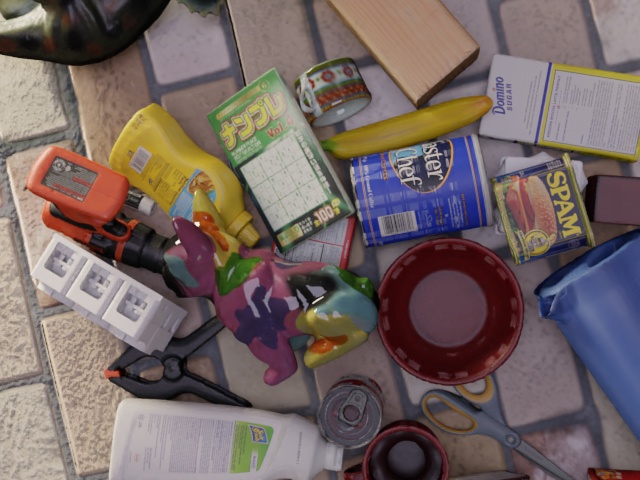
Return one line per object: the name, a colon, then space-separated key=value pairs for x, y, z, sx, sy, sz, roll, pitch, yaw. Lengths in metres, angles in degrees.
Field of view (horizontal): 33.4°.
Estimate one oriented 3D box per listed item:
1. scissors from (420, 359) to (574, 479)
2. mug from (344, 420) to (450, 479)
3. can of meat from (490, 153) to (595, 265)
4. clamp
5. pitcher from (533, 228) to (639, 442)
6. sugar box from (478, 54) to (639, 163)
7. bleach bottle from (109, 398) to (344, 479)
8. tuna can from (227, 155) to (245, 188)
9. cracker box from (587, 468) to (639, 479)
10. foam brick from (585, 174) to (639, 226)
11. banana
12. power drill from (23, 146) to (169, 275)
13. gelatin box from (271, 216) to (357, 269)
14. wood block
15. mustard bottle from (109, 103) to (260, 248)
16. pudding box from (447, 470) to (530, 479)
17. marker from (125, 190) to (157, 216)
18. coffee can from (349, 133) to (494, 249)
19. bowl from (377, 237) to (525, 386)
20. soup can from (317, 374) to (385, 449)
scissors: x=0.213 y=0.201 z=1.192 sx=0.202 sy=0.016 sz=0.096 roll=21 pitch=92 yaw=6
mug: x=0.083 y=0.247 z=1.173 sx=0.117 sy=0.081 sz=0.093 roll=-18 pitch=88 yaw=5
can of meat: x=0.232 y=-0.030 z=1.120 sx=0.084 sy=0.057 sz=0.102 roll=-16 pitch=88 yaw=8
clamp: x=-0.158 y=0.154 z=1.221 sx=0.171 sy=0.039 sz=0.120 roll=-15 pitch=83 yaw=9
pitcher: x=0.352 y=0.113 z=1.130 sx=0.149 sy=0.145 sz=0.243 roll=-32 pitch=90 yaw=18
sugar box: x=0.268 y=-0.144 z=1.172 sx=0.176 sy=0.048 sz=0.093 roll=11 pitch=92 yaw=10
bleach bottle: x=-0.100 y=0.235 z=1.177 sx=0.251 sy=0.068 sz=0.102 roll=5 pitch=85 yaw=6
tuna can: x=-0.061 y=-0.095 z=1.212 sx=0.086 sy=0.033 sz=0.086 roll=0 pitch=90 yaw=6
cracker box: x=0.392 y=0.292 z=1.099 sx=0.214 sy=0.164 sz=0.072 roll=2 pitch=92 yaw=6
foam brick: x=0.316 y=-0.042 z=1.151 sx=0.053 sy=0.078 sz=0.051 roll=4 pitch=92 yaw=7
banana: x=0.093 y=-0.120 z=1.178 sx=0.198 sy=0.069 sz=0.037 roll=-16 pitch=97 yaw=5
power drill: x=-0.231 y=-0.024 z=1.157 sx=0.184 sy=0.188 sz=0.057 roll=21 pitch=72 yaw=7
gelatin box: x=-0.008 y=0.001 z=1.209 sx=0.089 sy=0.030 sz=0.073 roll=12 pitch=93 yaw=6
wood block: x=0.075 y=-0.254 z=1.170 sx=0.091 sy=0.090 sz=0.206 roll=-40 pitch=86 yaw=5
mustard bottle: x=-0.144 y=-0.060 z=1.201 sx=0.191 sy=0.058 sz=0.096 roll=41 pitch=125 yaw=4
pudding box: x=0.178 y=0.299 z=1.150 sx=0.039 sy=0.113 sz=0.090 roll=7 pitch=92 yaw=42
marker: x=-0.248 y=-0.059 z=1.240 sx=0.121 sy=0.020 sz=0.020 roll=23 pitch=92 yaw=6
coffee can: x=0.110 y=-0.053 z=1.160 sx=0.140 sy=0.102 sz=0.103 roll=-10 pitch=89 yaw=6
bowl: x=0.142 y=0.077 z=1.180 sx=0.162 sy=0.055 sz=0.162 roll=0 pitch=90 yaw=6
soup can: x=0.036 y=0.185 z=1.167 sx=0.068 sy=0.102 sz=0.068 roll=0 pitch=90 yaw=6
